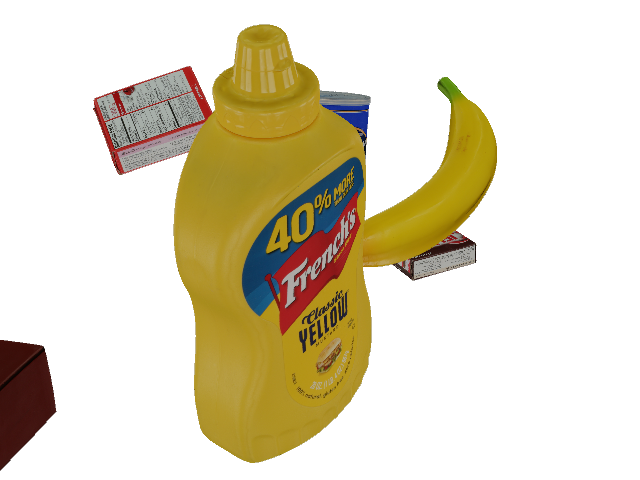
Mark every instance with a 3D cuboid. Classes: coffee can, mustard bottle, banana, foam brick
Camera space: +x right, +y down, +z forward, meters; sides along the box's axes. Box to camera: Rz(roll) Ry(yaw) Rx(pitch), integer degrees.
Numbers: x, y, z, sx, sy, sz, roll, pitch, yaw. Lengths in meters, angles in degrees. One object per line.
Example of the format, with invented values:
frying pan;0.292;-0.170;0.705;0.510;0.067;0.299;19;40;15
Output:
coffee can;-0.002;-0.087;1.145;0.103;0.140;0.103;3;12;-1
mustard bottle;-0.018;-0.001;0.450;0.058;0.192;0.096;26;46;32
banana;0.078;-0.038;0.740;0.070;0.037;0.197;22;49;14
foam brick;-0.213;0.105;0.676;0.053;0.051;0.078;6;29;22

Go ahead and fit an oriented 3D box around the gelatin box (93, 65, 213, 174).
gelatin box;-0.135;-0.098;0.874;0.089;0.073;0.030;-21;-41;-8

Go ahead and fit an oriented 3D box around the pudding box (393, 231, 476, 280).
pudding box;0.164;0.016;1.601;0.113;0.039;0.090;-17;26;-20
